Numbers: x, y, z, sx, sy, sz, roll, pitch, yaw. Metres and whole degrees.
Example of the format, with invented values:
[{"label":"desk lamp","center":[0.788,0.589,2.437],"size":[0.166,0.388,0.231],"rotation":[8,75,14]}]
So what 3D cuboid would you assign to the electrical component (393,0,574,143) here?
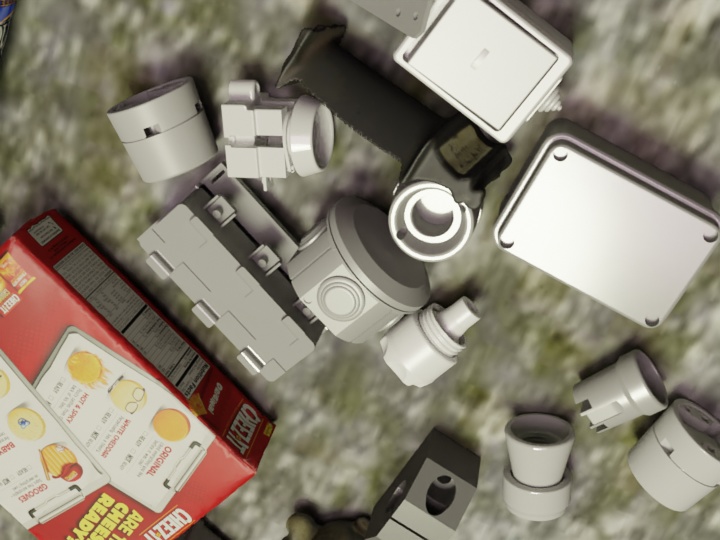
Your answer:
[{"label":"electrical component","center":[0.074,-0.117,0.597],"size":[0.096,0.061,0.061],"rotation":[37,112,-5]}]

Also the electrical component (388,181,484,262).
[{"label":"electrical component","center":[0.045,-0.036,0.641],"size":[0.055,0.047,0.055],"rotation":[3,111,9]}]

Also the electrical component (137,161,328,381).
[{"label":"electrical component","center":[-0.075,0.006,0.670],"size":[0.079,0.063,0.121],"rotation":[-39,100,21]}]

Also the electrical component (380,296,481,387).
[{"label":"electrical component","center":[0.047,0.041,0.673],"size":[0.062,0.043,0.043],"rotation":[-40,99,20]}]

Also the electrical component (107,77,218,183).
[{"label":"electrical component","center":[-0.117,-0.084,0.649],"size":[0.055,0.055,0.047],"rotation":[-16,111,16]}]

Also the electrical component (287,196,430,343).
[{"label":"electrical component","center":[0.000,0.000,0.646],"size":[0.051,0.080,0.080],"rotation":[-39,100,26]}]

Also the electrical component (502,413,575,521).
[{"label":"electrical component","center":[0.114,0.126,0.692],"size":[0.045,0.045,0.055],"rotation":[3,111,9]}]

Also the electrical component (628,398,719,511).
[{"label":"electrical component","center":[0.201,0.116,0.668],"size":[0.055,0.055,0.047],"rotation":[36,116,-4]}]

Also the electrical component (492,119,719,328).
[{"label":"electrical component","center":[0.142,-0.027,0.621],"size":[0.113,0.057,0.078],"rotation":[28,113,-1]}]

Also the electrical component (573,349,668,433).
[{"label":"electrical component","center":[0.161,0.076,0.668],"size":[0.046,0.040,0.040],"rotation":[-31,102,26]}]

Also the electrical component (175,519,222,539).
[{"label":"electrical component","center":[-0.136,0.230,0.741],"size":[0.057,0.113,0.078],"rotation":[43,112,-10]}]

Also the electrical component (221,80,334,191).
[{"label":"electrical component","center":[-0.048,-0.080,0.643],"size":[0.055,0.048,0.066],"rotation":[4,112,17]}]
